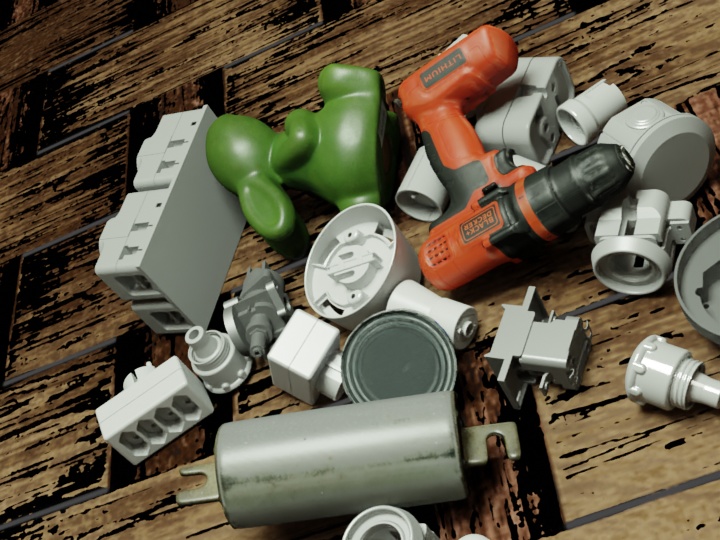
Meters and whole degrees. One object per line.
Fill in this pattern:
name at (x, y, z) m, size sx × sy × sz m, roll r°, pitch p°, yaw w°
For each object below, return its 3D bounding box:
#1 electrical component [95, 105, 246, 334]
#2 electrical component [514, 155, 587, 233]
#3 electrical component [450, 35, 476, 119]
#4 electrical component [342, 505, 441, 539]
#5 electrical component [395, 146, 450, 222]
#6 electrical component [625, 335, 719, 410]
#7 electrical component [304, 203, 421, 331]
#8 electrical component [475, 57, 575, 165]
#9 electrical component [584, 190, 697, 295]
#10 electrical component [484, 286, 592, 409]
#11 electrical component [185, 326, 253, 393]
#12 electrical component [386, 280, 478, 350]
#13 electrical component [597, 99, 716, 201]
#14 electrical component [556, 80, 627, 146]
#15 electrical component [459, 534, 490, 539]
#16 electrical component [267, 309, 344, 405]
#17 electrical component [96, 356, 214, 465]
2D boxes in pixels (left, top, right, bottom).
electrical component at (-0.167, -0.045, 0.997) m, size 0.060 × 0.105 × 0.186 m, roll -4°, pitch 52°, yaw 28°
electrical component at (0.150, -0.060, 0.863) m, size 0.043 × 0.043 × 0.081 m, roll -48°, pitch 46°, yaw -13°
electrical component at (0.096, -0.173, 0.982) m, size 0.057 × 0.058 × 0.078 m, roll -45°, pitch 45°, yaw -14°
electrical component at (0.023, 0.193, 0.717) m, size 0.078 × 0.057 × 0.058 m, roll -3°, pitch 53°, yaw 29°
electrical component at (0.066, -0.087, 0.936) m, size 0.043 × 0.043 × 0.081 m, roll 7°, pitch 57°, yaw 35°
electrical component at (0.211, 0.073, 0.714) m, size 0.062 × 0.048 × 0.048 m, roll 20°, pitch 66°, yaw 34°
electrical component at (0.000, 0.000, 0.885) m, size 0.099 × 0.064 × 0.099 m, roll -15°, pitch 58°, yaw 25°
electrical component at (0.139, -0.136, 0.926) m, size 0.059 × 0.053 × 0.095 m, roll 6°, pitch 57°, yaw 34°
electrical component at (0.202, -0.019, 0.788) m, size 0.078 × 0.058 × 0.057 m, roll -1°, pitch 50°, yaw 30°
electrical component at (0.131, 0.058, 0.778) m, size 0.064 × 0.042 × 0.081 m, roll 5°, pitch 58°, yaw 30°
electrical component at (-0.123, 0.071, 0.904) m, size 0.048 × 0.062 × 0.048 m, roll -17°, pitch 47°, yaw 19°
electrical component at (0.059, 0.037, 0.839) m, size 0.065 × 0.044 × 0.044 m, roll 19°, pitch 65°, yaw 35°
electrical component at (0.224, -0.087, 0.816) m, size 0.080 × 0.080 × 0.051 m, roll -37°, pitch 40°, yaw -2°
electrical component at (0.195, -0.133, 0.901) m, size 0.046 × 0.040 × 0.040 m, roll -36°, pitch 44°, yaw -9°
electrical component at (0.092, 0.209, 0.661) m, size 0.095 × 0.059 × 0.053 m, roll 26°, pitch 70°, yaw 42°
electrical component at (-0.027, 0.078, 0.844) m, size 0.077 × 0.065 × 0.047 m, roll 27°, pitch 68°, yaw 12°
electrical component at (-0.180, 0.108, 0.918) m, size 0.083 × 0.047 × 0.075 m, roll -35°, pitch 43°, yaw 0°
